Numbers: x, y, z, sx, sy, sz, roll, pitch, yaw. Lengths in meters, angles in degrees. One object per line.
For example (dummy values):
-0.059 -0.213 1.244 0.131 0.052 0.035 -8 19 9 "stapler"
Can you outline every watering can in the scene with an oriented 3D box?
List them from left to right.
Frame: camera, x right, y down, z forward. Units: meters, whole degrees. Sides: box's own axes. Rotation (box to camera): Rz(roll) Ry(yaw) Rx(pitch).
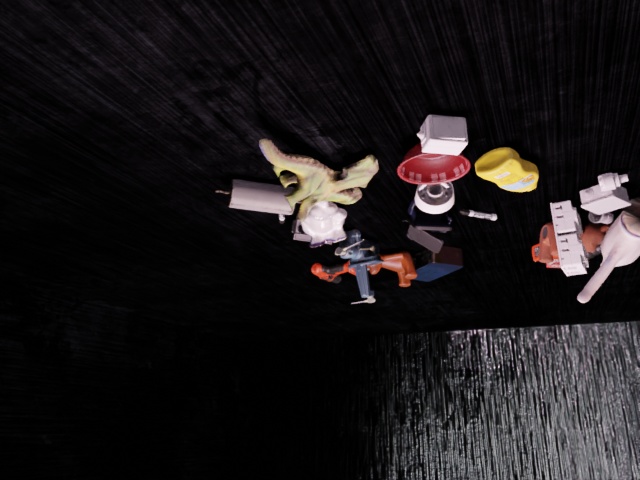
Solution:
0.824 0.016 1.404 0.105 0.353 0.219 35 148 25 "watering can"

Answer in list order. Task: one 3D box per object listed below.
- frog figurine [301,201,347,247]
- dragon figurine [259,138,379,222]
0.004 -0.073 1.456 0.137 0.125 0.156 -1 125 28 "frog figurine"
0.017 -0.161 1.218 0.242 0.124 0.404 -19 160 3 "dragon figurine"
